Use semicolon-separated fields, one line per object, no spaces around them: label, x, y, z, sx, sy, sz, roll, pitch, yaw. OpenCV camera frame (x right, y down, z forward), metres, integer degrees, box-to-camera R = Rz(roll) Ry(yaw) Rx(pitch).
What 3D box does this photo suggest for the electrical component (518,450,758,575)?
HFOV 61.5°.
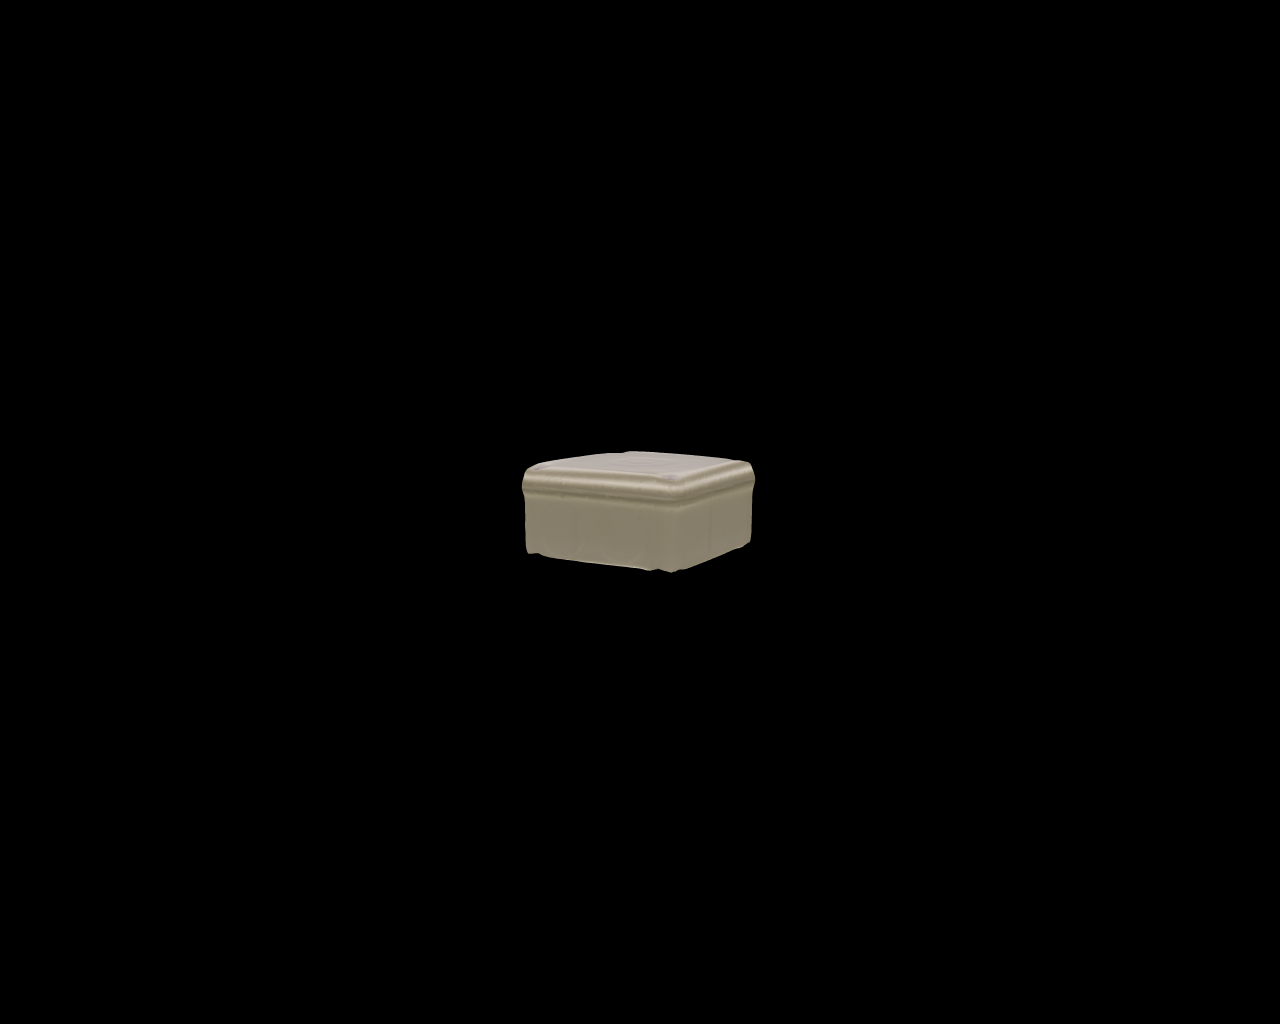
electrical component;0.001;-0.003;0.650;0.109;0.056;0.109;6;11;31
